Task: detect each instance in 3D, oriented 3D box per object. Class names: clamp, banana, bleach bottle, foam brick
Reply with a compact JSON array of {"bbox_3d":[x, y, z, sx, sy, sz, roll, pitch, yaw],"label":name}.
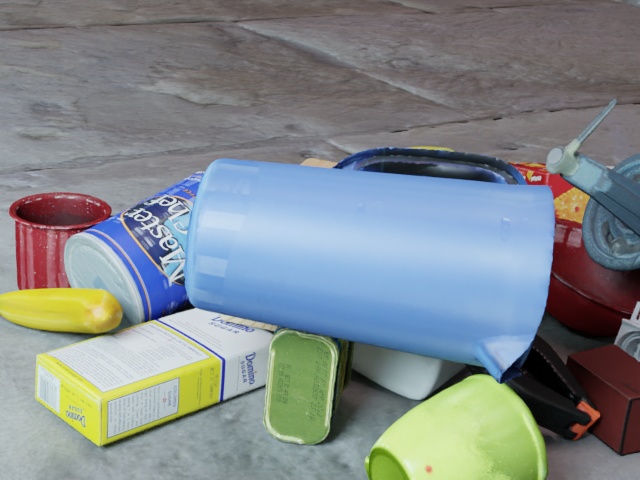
[{"bbox_3d":[0.135,0.075,0.859,0.210,0.036,0.164,38,31,6],"label":"clamp"},{"bbox_3d":[-0.212,0.060,0.885,0.198,0.037,0.069,-2,5,43],"label":"banana"},{"bbox_3d":[0.119,0.060,0.970,0.103,0.068,0.250,29,28,23],"label":"bleach bottle"},{"bbox_3d":[0.237,0.126,0.851,0.052,0.051,0.078,-7,25,-24],"label":"foam brick"}]

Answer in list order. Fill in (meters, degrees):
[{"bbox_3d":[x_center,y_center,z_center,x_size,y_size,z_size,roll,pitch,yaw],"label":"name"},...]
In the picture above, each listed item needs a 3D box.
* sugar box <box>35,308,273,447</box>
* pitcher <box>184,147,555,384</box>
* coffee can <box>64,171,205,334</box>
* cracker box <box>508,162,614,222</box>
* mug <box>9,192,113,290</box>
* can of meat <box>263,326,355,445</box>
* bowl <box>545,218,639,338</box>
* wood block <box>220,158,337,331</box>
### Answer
[{"bbox_3d":[-0.125,0.102,0.843,0.175,0.048,0.093,-11,26,-43],"label":"sugar box"},{"bbox_3d":[0.036,0.004,0.747,0.243,0.145,0.149,9,7,3],"label":"pitcher"},{"bbox_3d":[-0.138,0.013,0.942,0.103,0.103,0.140,23,42,38],"label":"coffee can"},{"bbox_3d":[0.336,-0.050,1.252,0.213,0.072,0.164,2,7,-9],"label":"cracker box"},{"bbox_3d":[-0.232,0.007,1.004,0.117,0.081,0.093,-8,25,-29],"label":"mug"},{"bbox_3d":[-0.007,0.093,0.814,0.057,0.102,0.084,9,24,7],"label":"can of meat"},{"bbox_3d":[0.259,0.044,1.025,0.162,0.055,0.162,17,29,-10],"label":"bowl"},{"bbox_3d":[-0.006,0.001,0.946,0.091,0.090,0.205,11,22,15],"label":"wood block"}]
